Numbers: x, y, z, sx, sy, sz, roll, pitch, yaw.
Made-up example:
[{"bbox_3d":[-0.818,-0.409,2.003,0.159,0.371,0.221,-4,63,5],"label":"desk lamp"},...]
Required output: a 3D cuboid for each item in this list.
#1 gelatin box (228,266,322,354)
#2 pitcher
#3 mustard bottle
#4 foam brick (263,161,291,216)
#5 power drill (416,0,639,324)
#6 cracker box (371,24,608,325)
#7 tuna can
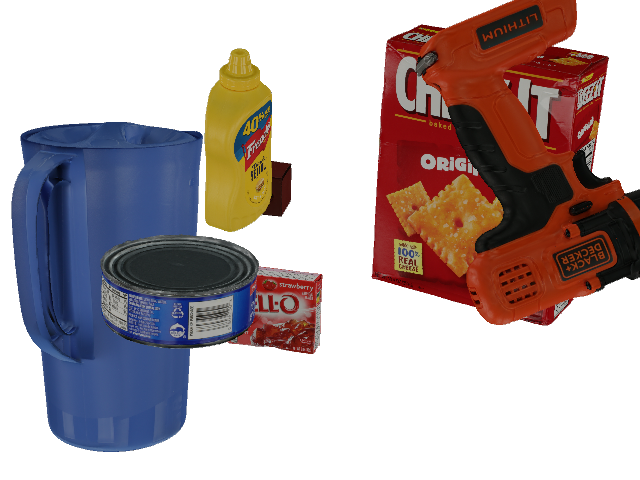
[{"bbox_3d":[-0.044,0.065,1.015,0.089,0.073,0.030,7,17,13],"label":"gelatin box"},{"bbox_3d":[-0.162,0.034,0.809,0.149,0.243,0.145,-4,14,-22],"label":"pitcher"},{"bbox_3d":[-0.085,-0.110,1.112,0.058,0.192,0.096,20,39,21],"label":"mustard bottle"},{"bbox_3d":[-0.079,-0.068,1.325,0.078,0.053,0.051,7,28,12],"label":"foam brick"},{"bbox_3d":[0.154,-0.060,0.663,0.184,0.187,0.057,-22,-2,-6],"label":"power drill"},{"bbox_3d":[0.130,-0.053,0.866,0.164,0.214,0.072,16,29,27],"label":"cracker box"},{"bbox_3d":[-0.077,0.027,0.585,0.086,0.034,0.086,3,20,-1],"label":"tuna can"}]
